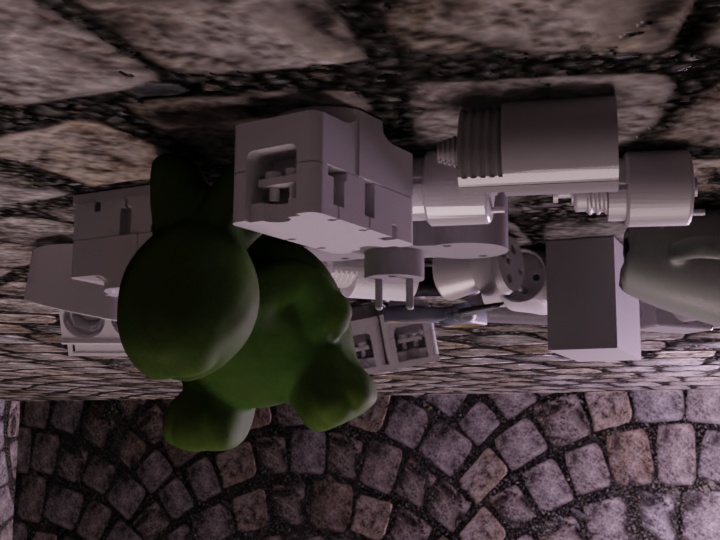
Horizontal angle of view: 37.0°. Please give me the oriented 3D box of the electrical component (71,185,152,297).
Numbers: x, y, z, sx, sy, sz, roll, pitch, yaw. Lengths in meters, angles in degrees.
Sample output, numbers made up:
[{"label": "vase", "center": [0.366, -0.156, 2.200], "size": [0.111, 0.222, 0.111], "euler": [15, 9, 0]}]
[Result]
[{"label": "electrical component", "center": [-0.107, -0.009, 0.716], "size": [0.089, 0.061, 0.150], "euler": [-5, 169, 28]}]

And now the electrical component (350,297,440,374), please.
[{"label": "electrical component", "center": [-0.007, 0.065, 1.038], "size": [0.150, 0.061, 0.089], "euler": [-11, -175, -4]}]

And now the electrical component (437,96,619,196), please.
[{"label": "electrical component", "center": [0.076, -0.056, 0.491], "size": [0.081, 0.043, 0.043], "euler": [-2, 170, 12]}]

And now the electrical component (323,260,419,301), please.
[{"label": "electrical component", "center": [0.000, 0.000, 0.816], "size": [0.081, 0.043, 0.043], "euler": [4, 169, -21]}]

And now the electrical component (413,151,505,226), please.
[{"label": "electrical component", "center": [0.038, -0.043, 0.573], "size": [0.078, 0.040, 0.040], "euler": [-2, 170, 13]}]

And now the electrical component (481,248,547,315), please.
[{"label": "electrical component", "center": [0.122, 0.011, 0.871], "size": [0.079, 0.044, 0.077], "euler": [-4, 169, 24]}]

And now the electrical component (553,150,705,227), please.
[{"label": "electrical component", "center": [0.142, -0.043, 0.571], "size": [0.078, 0.040, 0.040], "euler": [-1, 170, 10]}]

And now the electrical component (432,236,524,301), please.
[{"label": "electrical component", "center": [0.088, -0.002, 0.798], "size": [0.055, 0.045, 0.045], "euler": [-7, 168, 35]}]

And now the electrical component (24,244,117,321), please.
[{"label": "electrical component", "center": [-0.210, 0.013, 0.839], "size": [0.099, 0.064, 0.099], "euler": [0, 170, 0]}]

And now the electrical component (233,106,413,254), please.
[{"label": "electrical component", "center": [-0.016, -0.044, 0.522], "size": [0.050, 0.055, 0.089], "euler": [-6, 168, 32]}]

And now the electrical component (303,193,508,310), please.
[{"label": "electrical component", "center": [0.021, -0.012, 0.657], "size": [0.138, 0.073, 0.052], "euler": [-1, 170, 8]}]

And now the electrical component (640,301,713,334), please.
[{"label": "electrical component", "center": [0.289, 0.028, 0.957], "size": [0.066, 0.047, 0.077], "euler": [5, 169, -23]}]

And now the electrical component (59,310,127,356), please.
[{"label": "electrical component", "center": [-0.191, 0.032, 0.929], "size": [0.121, 0.078, 0.063], "euler": [0, -161, 1]}]
